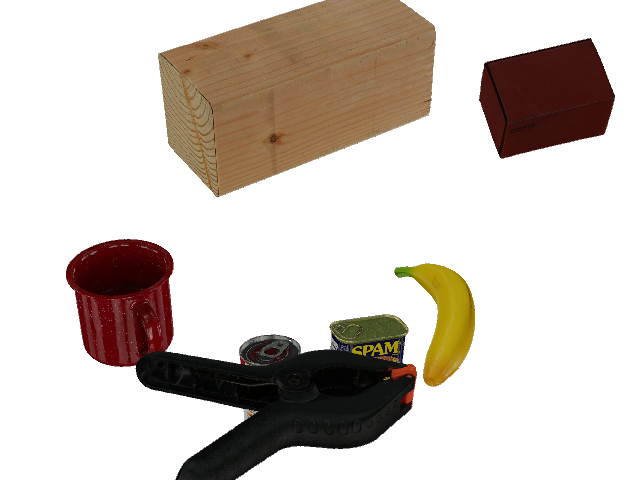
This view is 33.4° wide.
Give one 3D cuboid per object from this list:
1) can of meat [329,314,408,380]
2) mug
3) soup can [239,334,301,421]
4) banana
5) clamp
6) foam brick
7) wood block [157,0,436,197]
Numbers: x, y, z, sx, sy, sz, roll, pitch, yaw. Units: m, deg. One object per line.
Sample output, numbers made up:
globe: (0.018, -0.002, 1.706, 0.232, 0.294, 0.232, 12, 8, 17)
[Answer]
can of meat: (0.061, 0.152, 1.415, 0.102, 0.084, 0.057, -6, 26, -21)
mug: (-0.167, 0.063, 0.937, 0.093, 0.081, 0.117, -20, 37, -28)
soup can: (-0.053, 0.165, 1.184, 0.068, 0.102, 0.068, -2, 24, 1)
banana: (0.124, 0.076, 1.078, 0.070, 0.037, 0.198, -29, 28, 11)
clamp: (-0.020, 0.103, 0.629, 0.171, 0.039, 0.120, -3, 36, -11)
foam brick: (0.156, -0.098, 0.741, 0.078, 0.051, 0.053, -13, -25, -2)
wood block: (-0.016, -0.126, 0.870, 0.205, 0.091, 0.090, -23, 46, -24)
